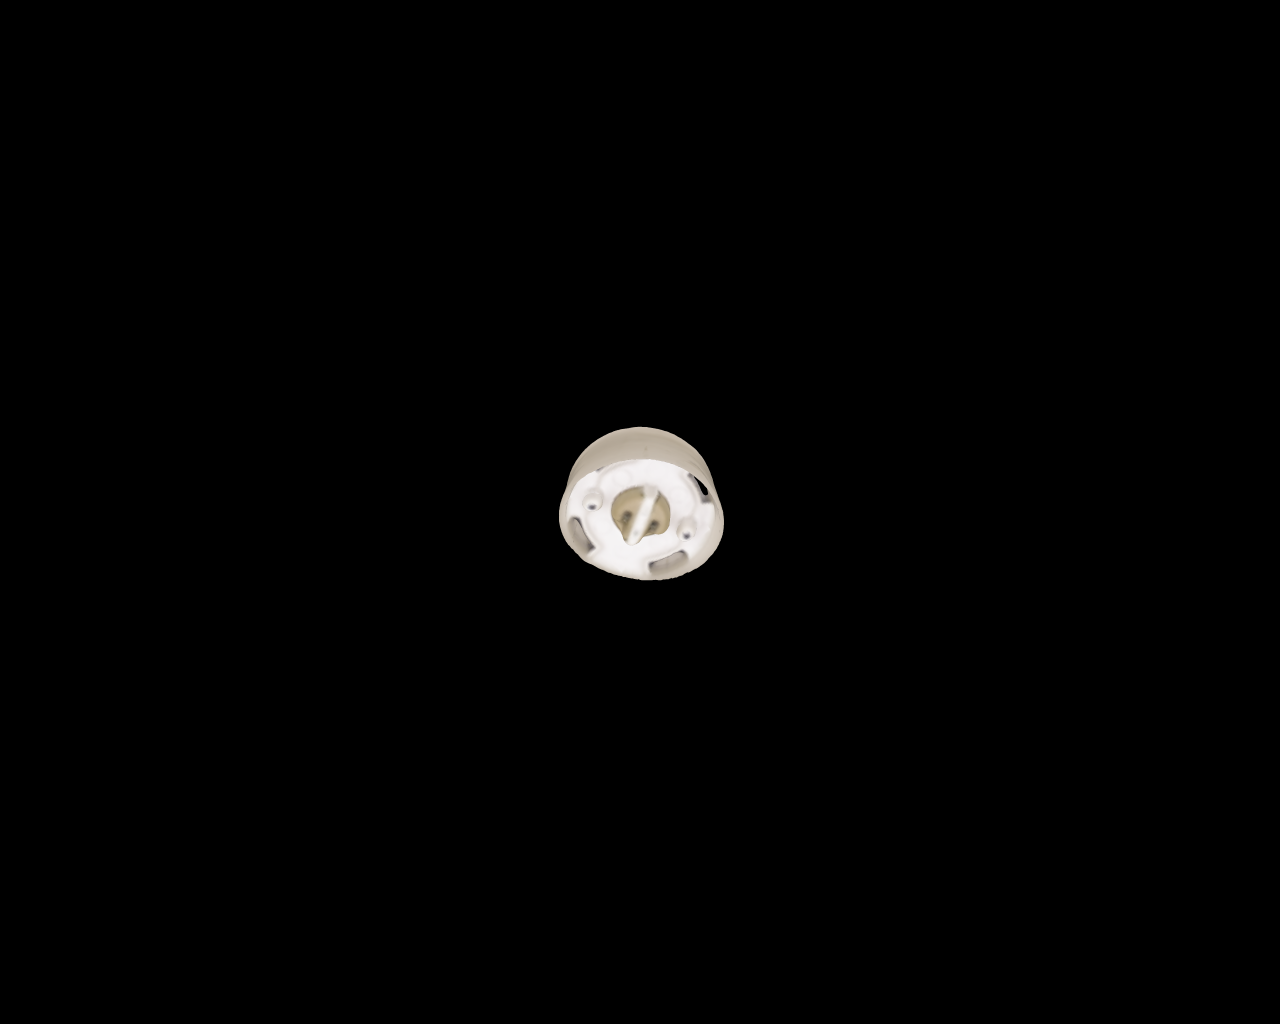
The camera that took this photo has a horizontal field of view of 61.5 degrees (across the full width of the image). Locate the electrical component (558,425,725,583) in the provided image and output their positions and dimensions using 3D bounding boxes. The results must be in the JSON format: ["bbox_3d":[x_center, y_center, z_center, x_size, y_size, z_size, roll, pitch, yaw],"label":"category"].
[{"bbox_3d":[0.001,-0.003,0.650,0.099,0.099,0.064,0,30,0],"label":"electrical component"}]
